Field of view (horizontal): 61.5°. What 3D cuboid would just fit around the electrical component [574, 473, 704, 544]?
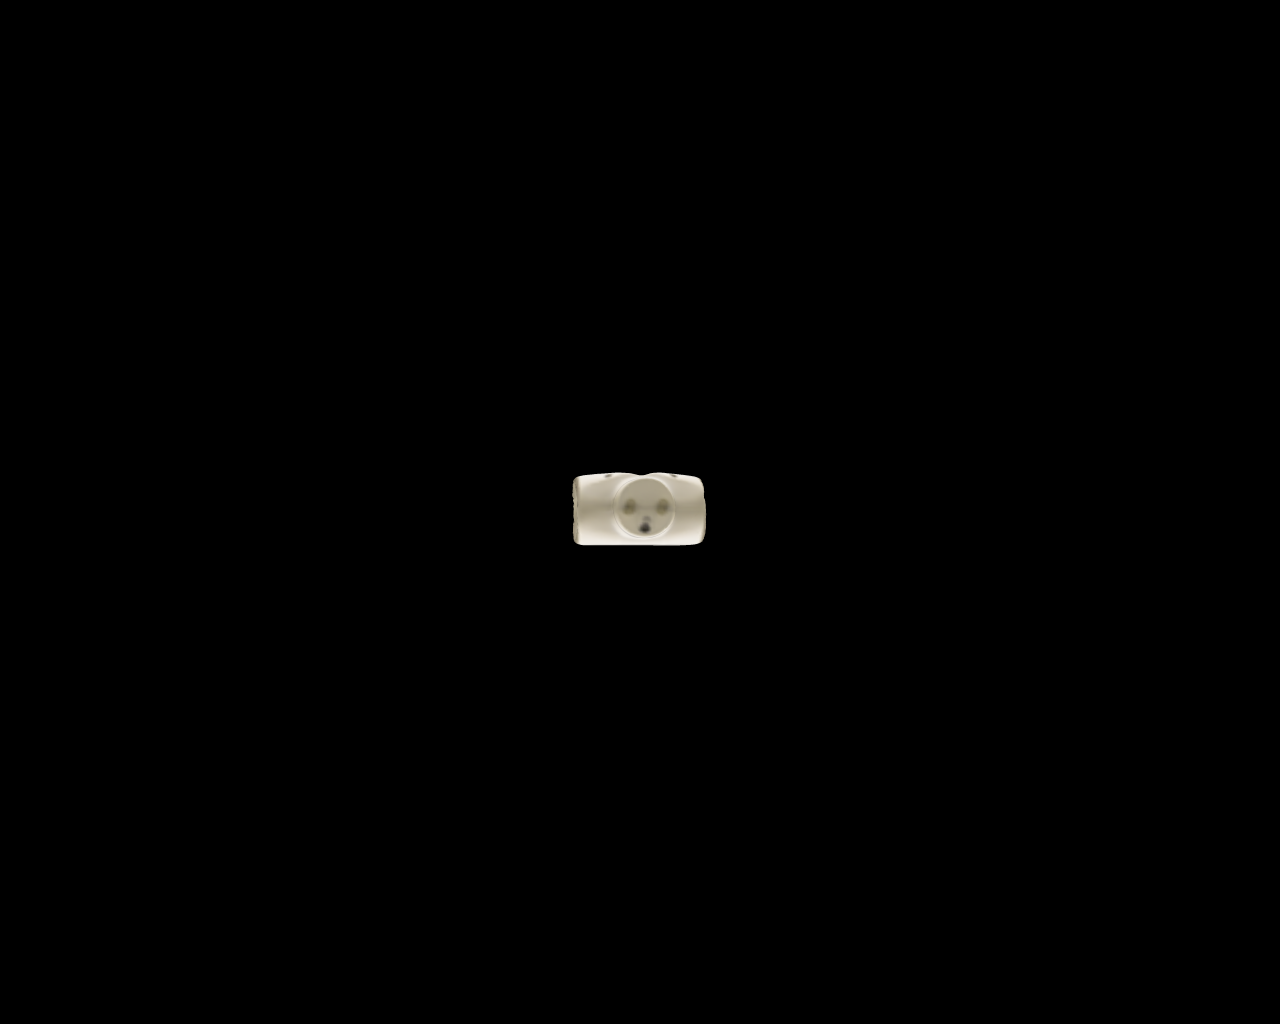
[{"bbox_3d":[0.001,-0.003,0.650,0.077,0.043,0.079,0,-3,-7],"label":"electrical component"}]
